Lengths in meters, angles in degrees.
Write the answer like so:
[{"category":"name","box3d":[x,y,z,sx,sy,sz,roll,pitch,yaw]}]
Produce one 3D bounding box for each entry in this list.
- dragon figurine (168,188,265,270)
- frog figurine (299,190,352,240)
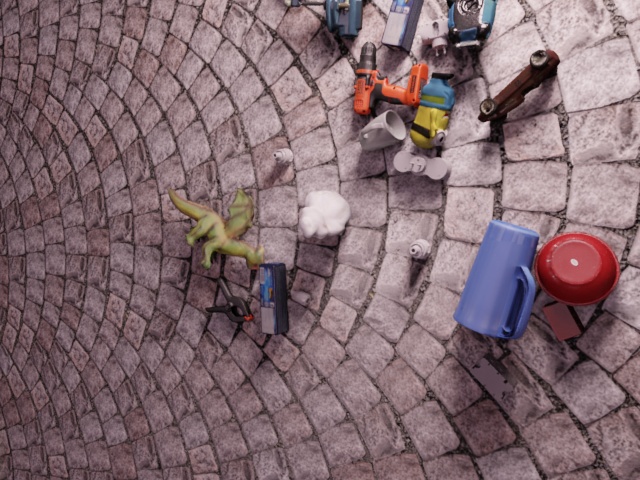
[{"category":"dragon figurine","box3d":[-0.301,-0.060,1.584,0.241,0.121,0.415,-36,74,9]},{"category":"frog figurine","box3d":[0.004,-0.067,1.340,0.121,0.160,0.139,-37,74,26]}]
